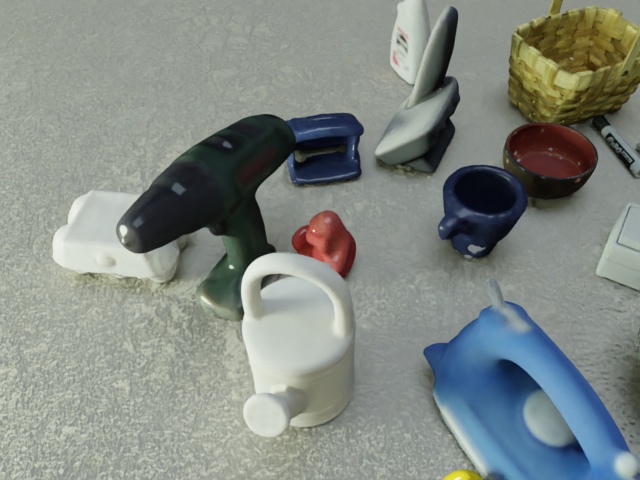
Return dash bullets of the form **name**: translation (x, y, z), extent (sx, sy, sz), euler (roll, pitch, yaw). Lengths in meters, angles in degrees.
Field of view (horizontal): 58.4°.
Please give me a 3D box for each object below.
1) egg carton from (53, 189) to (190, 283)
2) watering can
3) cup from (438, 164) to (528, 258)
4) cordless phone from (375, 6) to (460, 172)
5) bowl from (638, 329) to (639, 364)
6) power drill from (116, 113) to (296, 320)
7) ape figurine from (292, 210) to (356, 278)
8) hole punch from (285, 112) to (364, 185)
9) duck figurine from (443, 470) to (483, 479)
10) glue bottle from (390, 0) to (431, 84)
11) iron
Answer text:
- **egg carton**: translation (-0.230, -0.003, 0.670), extent (0.150, 0.069, 0.107), euler (5, 50, 6)
- **watering can**: translation (-0.017, 0.087, 0.503), extent (0.101, 0.194, 0.172), euler (-6, 49, -3)
- **cup**: translation (0.173, -0.017, 0.653), extent (0.118, 0.095, 0.091), euler (-36, 57, -26)
- **cordless phone**: translation (0.134, -0.196, 0.748), extent (0.094, 0.185, 0.148), euler (15, 51, 15)
- **bowl**: translation (0.373, 0.130, 0.532), extent (0.167, 0.075, 0.167), euler (-1, 49, 1)
- **power drill**: translation (-0.097, -0.015, 0.584), extent (0.075, 0.208, 0.230), euler (20, 53, 19)
- **ape figurine**: translation (0.006, 0.002, 0.643), extent (0.076, 0.092, 0.077), euler (-19, 51, -14)
- **hole punch**: translation (-0.001, -0.139, 0.765), extent (0.108, 0.091, 0.101), euler (-8, 49, -5)
- **duck figurine**: translation (0.121, 0.228, 0.448), extent (0.077, 0.086, 0.104), euler (1, 49, 3)
- **glue bottle**: translation (0.141, -0.329, 0.870), extent (0.037, 0.173, 0.078), euler (-24, 52, -17)
- **iron**: translation (0.198, 0.154, 0.473), extent (0.119, 0.141, 0.257), euler (-22, 52, -16)
